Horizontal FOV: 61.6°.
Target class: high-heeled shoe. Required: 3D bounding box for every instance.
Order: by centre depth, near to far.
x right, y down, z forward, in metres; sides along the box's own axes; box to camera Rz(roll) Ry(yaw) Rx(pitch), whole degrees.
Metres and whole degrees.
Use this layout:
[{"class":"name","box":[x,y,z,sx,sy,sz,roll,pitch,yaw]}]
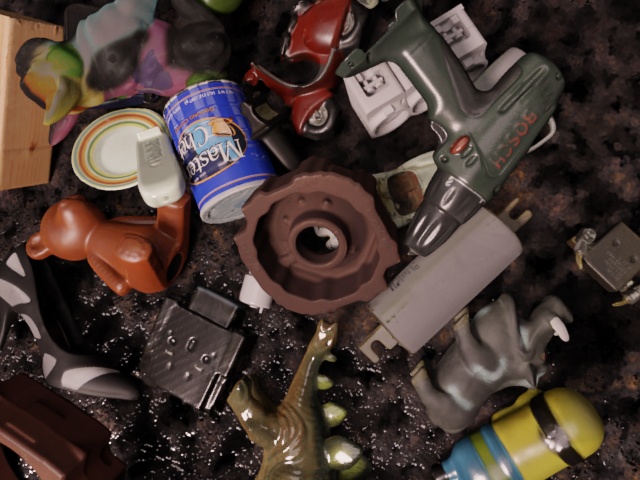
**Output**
[{"class":"high-heeled shoe","box":[-0.306,0.097,0.663,0.249,0.086,0.145,16,84,15]}]

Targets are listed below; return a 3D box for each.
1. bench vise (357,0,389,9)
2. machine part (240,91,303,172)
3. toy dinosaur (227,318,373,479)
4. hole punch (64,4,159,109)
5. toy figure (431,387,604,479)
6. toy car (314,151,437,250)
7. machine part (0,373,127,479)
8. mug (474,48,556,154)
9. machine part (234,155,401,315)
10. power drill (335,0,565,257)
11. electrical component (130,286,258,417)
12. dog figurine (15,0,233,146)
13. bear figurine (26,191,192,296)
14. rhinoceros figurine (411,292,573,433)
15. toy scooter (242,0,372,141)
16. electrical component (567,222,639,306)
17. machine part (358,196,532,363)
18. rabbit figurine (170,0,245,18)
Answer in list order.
[{"class":"bench vise","box":[0.152,-0.330,0.591,0.224,0.128,0.241,-32,35,-22]},{"class":"machine part","box":[-0.042,-0.108,0.630,0.039,0.084,0.138,-32,107,15]},{"class":"toy dinosaur","box":[-0.053,0.312,0.582,0.199,0.105,0.471,21,91,8]},{"class":"hole punch","box":[-0.273,-0.235,0.711,0.116,0.092,0.142,-1,77,-22]},{"class":"toy figure","box":[0.204,0.220,0.554,0.180,0.089,0.082,-29,86,3]},{"class":"toy car","box":[0.087,-0.048,0.628,0.202,0.056,0.073,-19,80,7]},{"class":"machine part","box":[-0.332,0.268,0.609,0.201,0.087,0.201,28,112,9]},{"class":"mug","box":[0.207,-0.143,0.615,0.107,0.081,0.109,-35,88,13]},{"class":"machine part","box":[-0.001,-0.002,0.585,0.179,0.056,0.179,4,119,7]},{"class":"power drill","box":[0.113,-0.124,0.544,0.207,0.086,0.232,44,99,0]},{"class":"electrical component","box":[-0.145,0.125,0.645,0.115,0.058,0.134,23,87,10]},{"class":"dog figurine","box":[-0.227,-0.190,0.621,0.191,0.108,0.219,35,72,-16]},{"class":"bear figurine","box":[-0.261,-0.015,0.653,0.196,0.131,0.120,24,53,8]},{"class":"rhinoceros figurine","box":[0.184,0.125,0.579,0.190,0.073,0.112,-44,77,3]},{"class":"toy scooter","box":[-0.020,-0.222,0.663,0.135,0.075,0.183,19,91,13]},{"class":"electrical component","box":[0.322,0.024,0.583,0.078,0.045,0.102,-37,78,5]},{"class":"machine part","box":[0.137,0.042,0.596,0.243,0.079,0.079,-43,78,3]},{"class":"rabbit figurine","box":[-0.135,-0.342,0.680,0.159,0.121,0.170,-20,63,-15]}]
